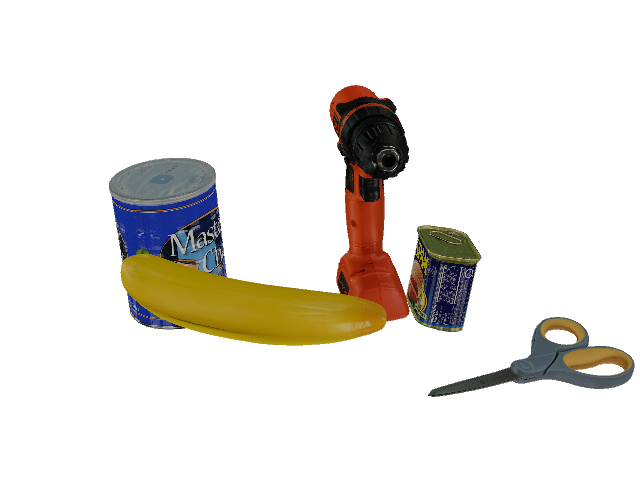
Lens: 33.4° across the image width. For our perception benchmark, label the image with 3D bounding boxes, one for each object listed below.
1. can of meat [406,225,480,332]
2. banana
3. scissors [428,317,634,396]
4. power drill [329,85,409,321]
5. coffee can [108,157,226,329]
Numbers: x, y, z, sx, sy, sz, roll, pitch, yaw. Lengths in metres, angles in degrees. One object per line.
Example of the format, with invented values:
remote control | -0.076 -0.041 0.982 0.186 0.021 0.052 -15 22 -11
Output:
can of meat | 0.128 0.040 1.140 0.057 0.084 0.102 7 18 -7
banana | -0.058 0.035 0.684 0.198 0.037 0.069 14 33 26
scissors | 0.165 0.096 0.885 0.201 0.016 0.096 1 31 -19
power drill | 0.045 -0.029 0.913 0.057 0.188 0.184 -3 21 -4
coffee can | -0.147 0.002 1.053 0.103 0.140 0.103 -4 26 2
